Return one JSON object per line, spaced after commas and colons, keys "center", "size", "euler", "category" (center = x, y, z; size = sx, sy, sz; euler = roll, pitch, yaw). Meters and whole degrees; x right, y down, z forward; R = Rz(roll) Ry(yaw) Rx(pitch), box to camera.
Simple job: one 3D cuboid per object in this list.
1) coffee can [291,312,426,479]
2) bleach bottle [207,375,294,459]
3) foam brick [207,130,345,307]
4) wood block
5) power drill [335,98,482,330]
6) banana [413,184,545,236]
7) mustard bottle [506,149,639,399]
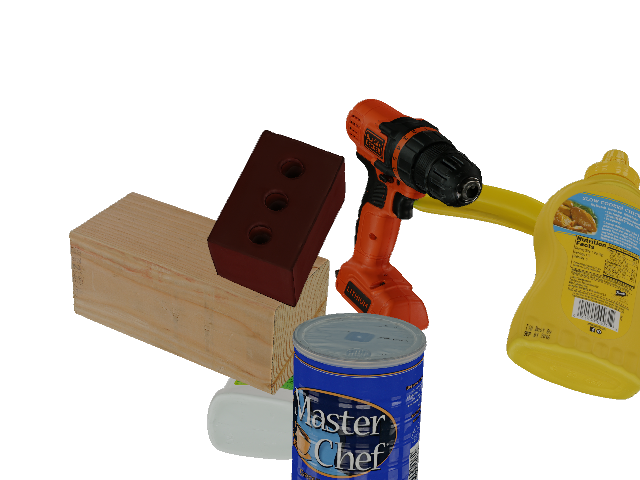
{"center": [0.028, 0.139, 0.836], "size": [0.103, 0.140, 0.103], "euler": [1, 16, -1], "category": "coffee can"}
{"center": [-0.040, 0.134, 1.109], "size": [0.102, 0.068, 0.250], "euler": [7, 20, 5], "category": "bleach bottle"}
{"center": [-0.024, -0.012, 0.612], "size": [0.053, 0.078, 0.051], "euler": [20, -22, 10], "category": "foam brick"}
{"center": [-0.105, 0.041, 0.919], "size": [0.206, 0.090, 0.090], "euler": [19, 34, 23], "category": "wood block"}
{"center": [0.073, -0.015, 0.939], "size": [0.057, 0.188, 0.185], "euler": [-4, 26, -25], "category": "power drill"}
{"center": [0.175, -0.030, 1.110], "size": [0.198, 0.037, 0.069], "euler": [11, 39, 23], "category": "banana"}
{"center": [0.199, 0.013, 0.770], "size": [0.096, 0.191, 0.058], "euler": [18, -30, 2], "category": "mustard bottle"}
